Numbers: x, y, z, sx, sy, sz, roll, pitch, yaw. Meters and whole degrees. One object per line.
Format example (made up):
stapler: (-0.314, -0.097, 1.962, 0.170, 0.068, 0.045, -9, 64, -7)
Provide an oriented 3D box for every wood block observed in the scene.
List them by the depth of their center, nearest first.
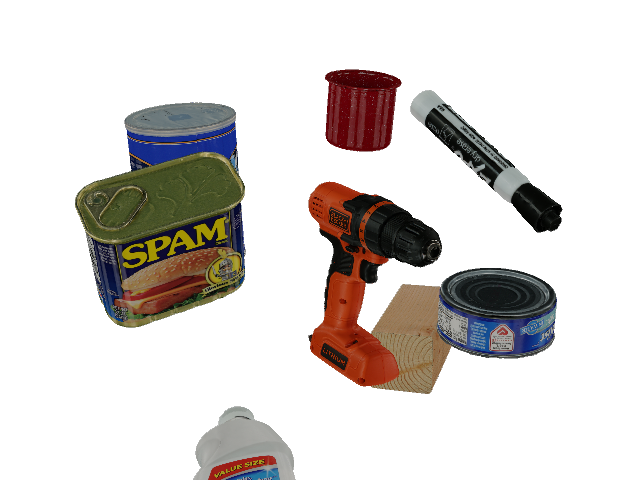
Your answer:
wood block: (0.142, 0.143, 1.594, 0.091, 0.090, 0.205, 4, 18, 16)

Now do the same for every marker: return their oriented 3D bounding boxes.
marker: (0.093, -0.045, 0.603, 0.020, 0.020, 0.121, 0, 38, -43)

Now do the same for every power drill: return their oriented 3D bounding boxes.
power drill: (0.050, 0.047, 1.074, 0.057, 0.188, 0.185, -7, 22, -33)

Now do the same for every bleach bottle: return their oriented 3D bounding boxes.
bleach bottle: (-0.063, 0.209, 0.775, 0.102, 0.068, 0.251, -5, 29, -5)

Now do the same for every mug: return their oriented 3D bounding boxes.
mug: (0.055, -0.162, 1.314, 0.093, 0.081, 0.117, 17, 26, 28)

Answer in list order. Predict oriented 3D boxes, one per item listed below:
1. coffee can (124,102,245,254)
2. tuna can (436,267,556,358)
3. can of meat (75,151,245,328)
coffee can: (-0.126, -0.050, 1.007, 0.103, 0.140, 0.103, -2, 20, 1)
tuna can: (0.128, 0.051, 0.777, 0.086, 0.034, 0.086, 0, 23, 0)
can of meat: (-0.099, 0.001, 0.685, 0.102, 0.084, 0.057, -18, 48, -18)
